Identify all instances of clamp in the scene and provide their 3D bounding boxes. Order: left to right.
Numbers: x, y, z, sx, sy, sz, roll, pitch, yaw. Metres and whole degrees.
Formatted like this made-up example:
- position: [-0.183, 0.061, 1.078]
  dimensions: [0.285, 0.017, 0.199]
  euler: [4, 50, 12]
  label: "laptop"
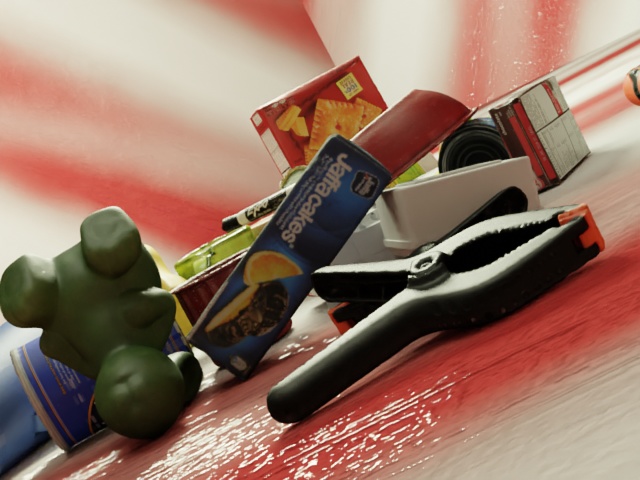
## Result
- position: [0.067, 0.027, 0.654]
  dimensions: [0.210, 0.036, 0.164]
  euler: [-26, 20, 13]
  label: "clamp"
- position: [0.086, 0.019, 0.736]
  dimensions: [0.171, 0.039, 0.120]
  euler: [-36, 4, -1]
  label: "clamp"

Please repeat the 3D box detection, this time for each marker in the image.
- position: [-0.067, -0.036, 1.226]
  dimensions: [0.121, 0.020, 0.020]
  euler: [-25, 6, 33]
  label: "marker"

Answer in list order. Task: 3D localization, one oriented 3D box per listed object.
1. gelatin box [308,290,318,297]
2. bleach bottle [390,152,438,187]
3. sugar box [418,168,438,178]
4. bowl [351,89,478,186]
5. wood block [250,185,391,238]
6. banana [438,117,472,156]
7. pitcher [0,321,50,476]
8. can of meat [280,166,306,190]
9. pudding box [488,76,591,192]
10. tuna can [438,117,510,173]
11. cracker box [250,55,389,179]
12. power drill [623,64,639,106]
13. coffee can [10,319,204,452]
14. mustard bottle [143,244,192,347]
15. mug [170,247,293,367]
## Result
- position: [-0.003, 0.002, 1.013]
  dimensions: [0.030, 0.089, 0.073]
  euler: [7, 57, 25]
  label: "gelatin box"
- position: [0.039, -0.035, 1.362]
  dimensions: [0.250, 0.102, 0.068]
  euler: [-38, -11, -14]
  label: "bleach bottle"
- position: [0.114, -0.045, 1.243]
  dimensions: [0.093, 0.048, 0.176]
  euler: [-27, 1, 19]
  label: "sugar box"
- position: [0.073, -0.097, 1.033]
  dimensions: [0.162, 0.055, 0.162]
  euler: [-39, 2, 1]
  label: "bowl"
- position: [-0.008, 0.001, 1.175]
  dimensions: [0.090, 0.090, 0.207]
  euler: [-31, 5, -39]
  label: "wood block"
- position: [0.154, -0.092, 1.187]
  dimensions: [0.037, 0.069, 0.197]
  euler: [-16, 10, 15]
  label: "banana"
- position: [-0.302, 0.156, 1.069]
  dimensions: [0.149, 0.145, 0.242]
  euler: [-40, 3, 25]
  label: "pitcher"
- position: [0.009, -0.035, 1.270]
  dimensions: [0.102, 0.084, 0.057]
  euler: [9, 40, 20]
  label: "can of meat"
- position: [0.210, -0.101, 1.011]
  dimensions: [0.039, 0.090, 0.113]
  euler: [-23, 6, 36]
  label: "pudding box"
- position: [0.159, -0.075, 1.040]
  dimensions: [0.086, 0.086, 0.033]
  euler: [-26, 6, 27]
  label: "tuna can"
- position: [0.030, -0.117, 1.444]
  dimensions: [0.164, 0.214, 0.072]
  euler: [-29, 0, -15]
  label: "cracker box"
- position: [0.404, -0.193, 1.073]
  dimensions: [0.188, 0.057, 0.184]
  euler: [-28, 5, 6]
  label: "power drill"
- position: [-0.190, 0.110, 0.957]
  dimensions: [0.140, 0.103, 0.103]
  euler: [-29, 4, -10]
  label: "coffee can"
- position: [-0.197, 0.057, 1.157]
  dimensions: [0.058, 0.096, 0.192]
  euler: [4, 20, -35]
  label: "mustard bottle"
- position: [-0.068, 0.057, 0.953]
  dimensions: [0.117, 0.081, 0.093]
  euler: [-25, 5, 35]
  label: "mug"
